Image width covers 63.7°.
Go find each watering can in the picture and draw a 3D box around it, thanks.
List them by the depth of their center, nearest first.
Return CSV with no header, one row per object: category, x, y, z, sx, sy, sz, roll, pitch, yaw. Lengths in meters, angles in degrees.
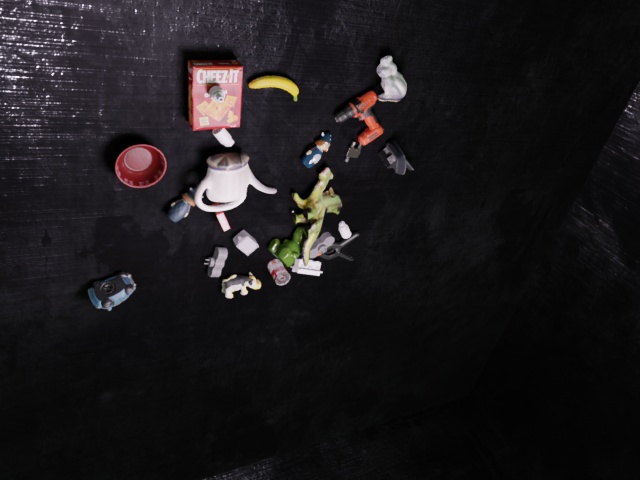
watering can,-0.298,-0.219,1.872,0.351,0.105,0.219,-19,133,-36

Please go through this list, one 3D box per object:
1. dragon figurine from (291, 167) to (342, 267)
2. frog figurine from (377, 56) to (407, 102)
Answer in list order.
dragon figurine,0.006,-0.107,2.119,0.245,0.123,0.402,-24,126,-34
frog figurine,0.268,-0.598,1.907,0.139,0.123,0.156,-34,137,-53
